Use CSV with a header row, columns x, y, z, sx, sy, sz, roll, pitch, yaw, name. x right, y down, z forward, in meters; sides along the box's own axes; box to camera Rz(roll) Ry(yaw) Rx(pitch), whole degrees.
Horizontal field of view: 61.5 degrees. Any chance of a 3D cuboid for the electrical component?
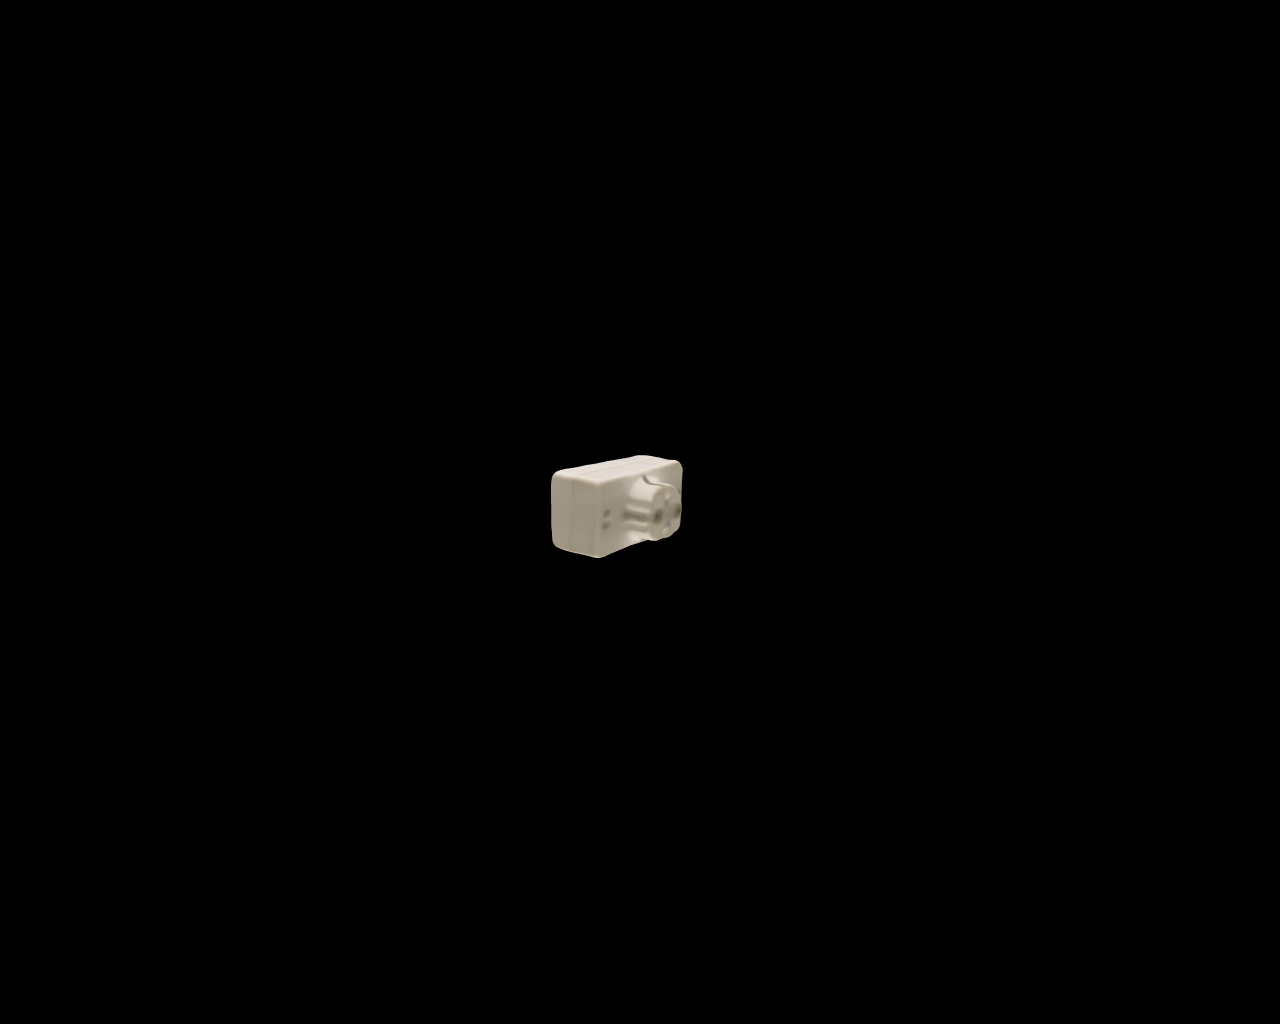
x,y,z,sx,sy,sz,roll,pitch,yaw,name
0.001,-0.003,0.650,0.076,0.047,0.083,11,17,38,electrical component
